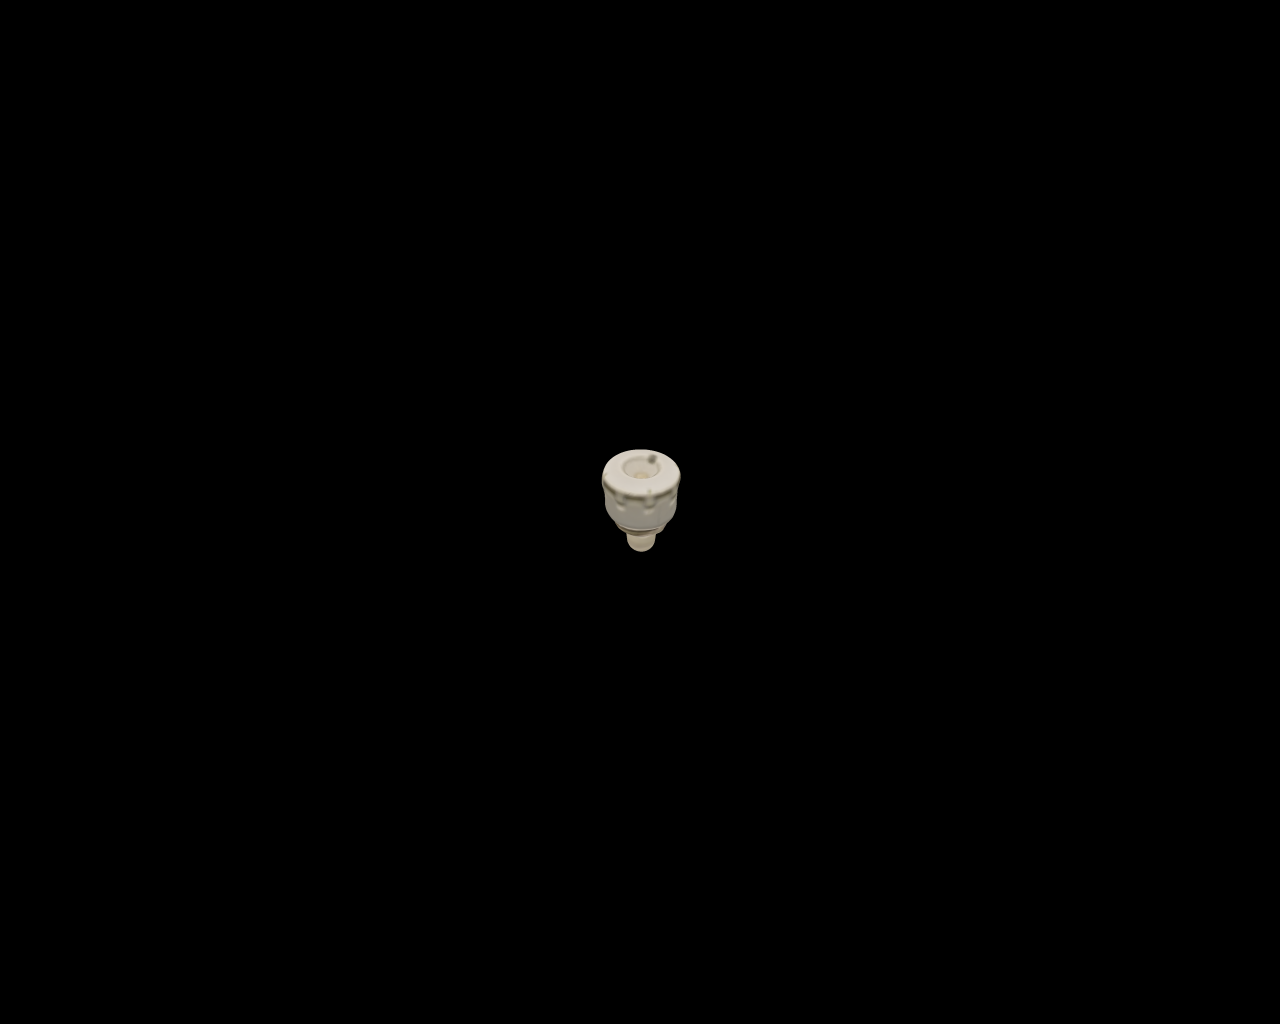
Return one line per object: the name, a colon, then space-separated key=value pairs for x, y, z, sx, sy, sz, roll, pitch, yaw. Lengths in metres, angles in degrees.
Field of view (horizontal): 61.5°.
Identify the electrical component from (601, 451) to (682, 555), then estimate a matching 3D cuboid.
electrical component: x=0.001 y=-0.003 z=0.650 sx=0.048 sy=0.062 sz=0.048 roll=0 pitch=37 yaw=0
